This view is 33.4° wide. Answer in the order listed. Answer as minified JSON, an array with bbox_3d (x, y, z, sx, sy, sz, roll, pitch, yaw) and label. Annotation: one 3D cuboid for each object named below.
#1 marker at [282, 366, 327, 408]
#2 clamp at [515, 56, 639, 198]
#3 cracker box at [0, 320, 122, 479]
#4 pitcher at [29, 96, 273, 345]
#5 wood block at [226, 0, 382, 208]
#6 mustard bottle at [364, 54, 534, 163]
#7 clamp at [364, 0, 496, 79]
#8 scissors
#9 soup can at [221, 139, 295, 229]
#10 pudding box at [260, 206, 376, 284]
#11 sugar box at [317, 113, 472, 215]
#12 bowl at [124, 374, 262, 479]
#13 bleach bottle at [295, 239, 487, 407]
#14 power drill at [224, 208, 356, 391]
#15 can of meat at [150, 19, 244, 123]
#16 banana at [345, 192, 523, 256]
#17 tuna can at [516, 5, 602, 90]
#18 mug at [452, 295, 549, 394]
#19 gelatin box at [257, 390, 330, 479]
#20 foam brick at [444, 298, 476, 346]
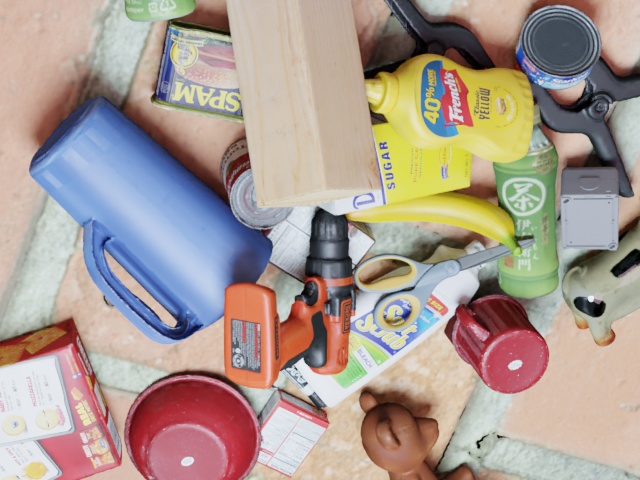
[{"bbox_3d":[-0.030,0.156,1.249,0.020,0.020,0.121,-40,114,6],"label":"marker"},{"bbox_3d":[0.306,-0.142,1.187,0.209,0.036,0.165,15,109,-14],"label":"clamp"},{"bbox_3d":[-0.345,0.200,1.175,0.213,0.072,0.164,-18,113,-3],"label":"cracker box"},{"bbox_3d":[-0.177,-0.020,1.083,0.145,0.149,0.242,-43,110,7],"label":"pitcher"},{"bbox_3d":[-0.016,-0.141,1.023,0.090,0.090,0.206,-4,83,-51],"label":"wood block"},{"bbox_3d":[0.124,-0.138,1.083,0.191,0.058,0.096,7,81,-24],"label":"mustard bottle"},{"bbox_3d":[0.110,-0.207,1.120,0.171,0.039,0.120,4,107,-22],"label":"clamp"},{"bbox_3d":[0.138,0.051,1.175,0.202,0.016,0.096,-3,93,2],"label":"scissors"},{"bbox_3d":[-0.065,-0.061,1.108,0.068,0.102,0.068,-4,113,-10],"label":"soup can"},{"bbox_3d":[-0.008,0.001,1.181,0.113,0.039,0.090,33,102,-19],"label":"pudding box"},{"bbox_3d":[0.080,-0.088,1.129,0.175,0.048,0.093,-15,116,-29],"label":"sugar box"},{"bbox_3d":[-0.148,0.238,1.222,0.162,0.055,0.162,0,108,1],"label":"bowl"},{"bbox_3d":[0.083,0.079,1.219,0.251,0.068,0.102,-37,108,1],"label":"bleach bottle"},{"bbox_3d":[-0.023,0.064,1.088,0.057,0.187,0.184,5,101,31],"label":"power drill"},{"bbox_3d":[-0.113,-0.171,1.080,0.102,0.057,0.084,9,107,-16],"label":"can of meat"},{"bbox_3d":[0.128,-0.030,1.174,0.198,0.069,0.037,11,119,10],"label":"banana"},{"bbox_3d":[0.251,-0.203,1.128,0.086,0.034,0.086,0,71,-1],"label":"tuna can"},{"bbox_3d":[0.196,0.112,1.186,0.117,0.081,0.093,41,98,-22],"label":"mug"},{"bbox_3d":[-0.043,0.231,1.271,0.073,0.030,0.089,29,106,-21],"label":"gelatin box"},{"bbox_3d":[0.196,0.106,1.258,0.078,0.051,0.053,15,108,-17],"label":"foam brick"}]
